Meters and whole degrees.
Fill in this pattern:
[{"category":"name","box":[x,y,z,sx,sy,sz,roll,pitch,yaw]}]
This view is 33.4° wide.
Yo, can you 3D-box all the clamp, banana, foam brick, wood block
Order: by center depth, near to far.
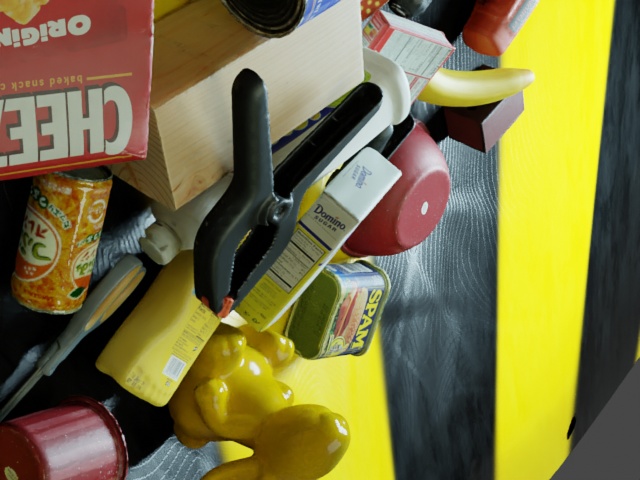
[{"category":"wood block","box":[-0.068,-0.124,0.797,0.205,0.090,0.091,-38,141,-31]},{"category":"clamp","box":[-0.034,-0.035,0.799,0.164,0.036,0.210,-13,134,-49]},{"category":"clamp","box":[0.033,-0.057,1.018,0.172,0.039,0.120,-53,166,26]},{"category":"banana","box":[0.140,-0.162,1.080,0.197,0.037,0.070,5,152,-45]},{"category":"foam brick","box":[0.180,-0.144,1.165,0.078,0.053,0.051,-48,146,-21]}]

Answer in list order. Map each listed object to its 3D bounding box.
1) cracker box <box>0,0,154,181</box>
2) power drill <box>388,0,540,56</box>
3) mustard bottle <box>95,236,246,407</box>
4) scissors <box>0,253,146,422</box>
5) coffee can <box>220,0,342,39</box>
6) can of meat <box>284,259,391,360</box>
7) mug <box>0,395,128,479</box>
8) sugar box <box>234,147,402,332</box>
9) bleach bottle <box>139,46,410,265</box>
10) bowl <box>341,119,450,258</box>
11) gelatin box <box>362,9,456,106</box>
[{"category":"cracker box","box":[-0.179,-0.140,0.602,0.163,0.072,0.214,-11,126,-28]},{"category":"power drill","box":[0.148,-0.256,1.028,0.184,0.057,0.187,-55,149,-4]},{"category":"mustard bottle","box":[-0.107,0.045,0.902,0.191,0.058,0.096,-56,156,-9]},{"category":"scissors","box":[-0.200,0.085,0.838,0.202,0.016,0.096,-49,178,14]},{"category":"coffee can","box":[0.000,-0.218,0.748,0.140,0.103,0.103,-38,141,-31]},{"category":"can of meat","box":[0.017,0.073,1.103,0.083,0.058,0.102,-1,114,-51]},{"category":"mug","box":[-0.210,0.184,0.822,0.081,0.093,0.117,-8,106,-58]},{"category":"sugar box","box":[-0.006,0.001,0.936,0.176,0.048,0.093,-52,177,41]},{"category":"bleach bottle","box":[-0.042,-0.066,0.866,0.250,0.103,0.068,-44,146,-25]},{"category":"bowl","box":[0.087,-0.043,1.112,0.161,0.055,0.162,-35,140,-36]},{"category":"gelatin box","box":[0.068,-0.165,0.975,0.089,0.030,0.073,7,131,-41]}]
